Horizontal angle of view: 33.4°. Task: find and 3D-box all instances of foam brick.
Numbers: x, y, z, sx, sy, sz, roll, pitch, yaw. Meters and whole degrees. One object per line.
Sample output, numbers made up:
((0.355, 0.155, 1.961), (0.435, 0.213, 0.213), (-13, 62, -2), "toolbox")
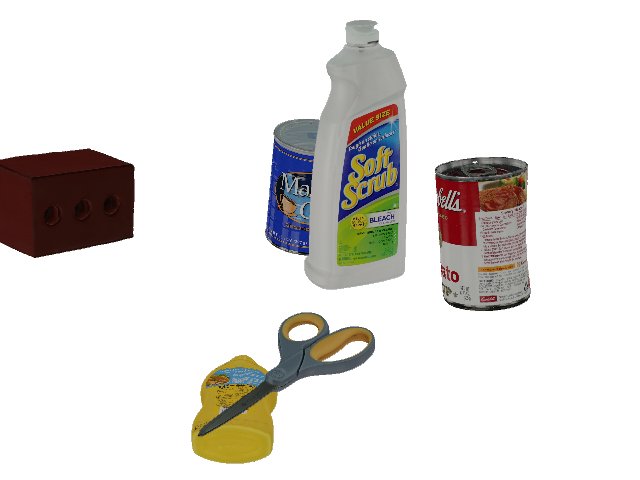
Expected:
((-0.167, -0.026, 0.692), (0.051, 0.053, 0.078), (22, 26, 40), "foam brick")

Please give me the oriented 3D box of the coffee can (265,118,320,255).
((-0.012, -0.067, 1.319), (0.103, 0.140, 0.103), (5, 28, -3), "coffee can")

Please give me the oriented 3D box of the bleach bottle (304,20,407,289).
((0.033, -0.083, 1.024), (0.102, 0.251, 0.068), (-9, 23, -18), "bleach bottle")

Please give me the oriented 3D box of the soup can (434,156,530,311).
((0.122, -0.006, 0.797), (0.068, 0.102, 0.068), (-5, 16, 1), "soup can")

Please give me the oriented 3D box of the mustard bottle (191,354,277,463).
((-0.103, 0.199, 1.330), (0.096, 0.058, 0.191), (-1, 25, 1), "mustard bottle")

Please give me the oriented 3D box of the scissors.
((-0.043, 0.109, 0.925), (0.201, 0.016, 0.096), (-18, 34, -32), "scissors")
